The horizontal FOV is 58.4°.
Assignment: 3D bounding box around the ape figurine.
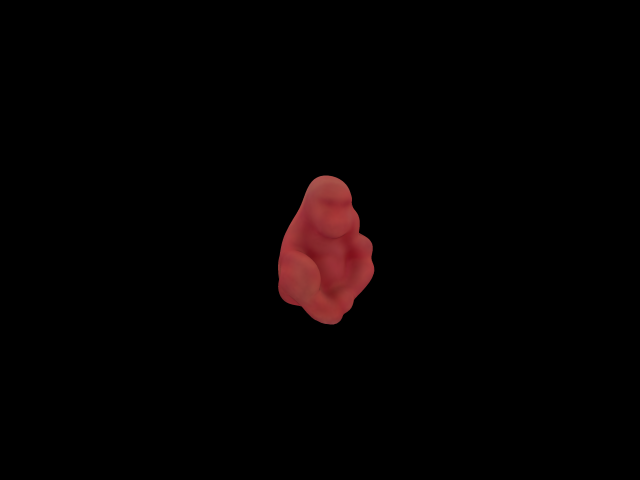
[{"bbox_3d":[0.004,0.001,0.400,0.078,0.092,0.076,-8,18,-26],"label":"ape figurine"}]
